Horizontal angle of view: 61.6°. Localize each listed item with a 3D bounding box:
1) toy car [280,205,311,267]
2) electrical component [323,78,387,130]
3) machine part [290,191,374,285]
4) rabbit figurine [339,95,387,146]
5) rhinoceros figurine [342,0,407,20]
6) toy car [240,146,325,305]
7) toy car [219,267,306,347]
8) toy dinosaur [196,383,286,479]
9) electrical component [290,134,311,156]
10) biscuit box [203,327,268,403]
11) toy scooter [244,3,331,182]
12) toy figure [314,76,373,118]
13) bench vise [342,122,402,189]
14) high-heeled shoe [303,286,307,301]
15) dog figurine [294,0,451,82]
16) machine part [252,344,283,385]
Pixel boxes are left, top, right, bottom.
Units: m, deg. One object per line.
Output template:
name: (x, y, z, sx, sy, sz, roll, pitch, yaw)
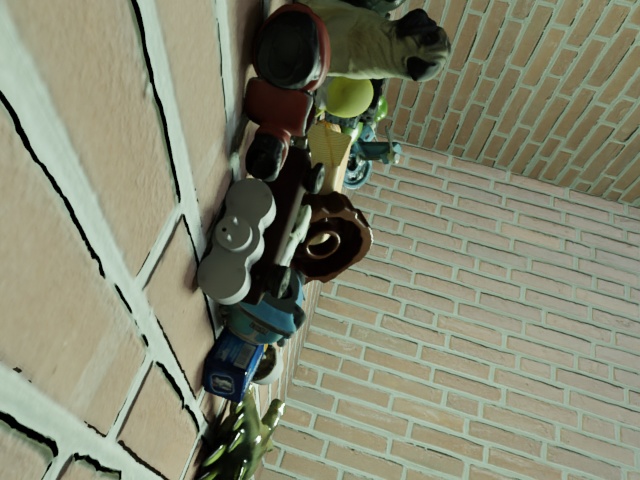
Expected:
toy car: (-0.063, -0.005, 0.738, 0.202, 0.074, 0.056, -65, 173, -61)
electrical component: (0.054, -0.263, 0.960, 0.058, 0.115, 0.134, 90, 15, -65)
machine part: (-0.002, -0.003, 0.903, 0.056, 0.179, 0.179, -115, -152, -43)
rabbit figurine: (0.071, -0.269, 1.082, 0.159, 0.121, 0.170, 88, 16, -56)
rhinoceros figurine: (0.058, -0.326, 0.749, 0.190, 0.112, 0.073, -12, -125, 68)
toy car: (-0.059, -0.020, 0.644, 0.053, 0.089, 0.202, 78, 28, -72)
toy car: (-0.085, 0.088, 0.750, 0.103, 0.109, 0.162, -50, -163, 24)
toy dinosaur: (-0.141, 0.359, 0.953, 0.198, 0.105, 0.470, -63, 164, -49)
electrical component: (-0.040, -0.130, 0.792, 0.102, 0.045, 0.078, 103, -23, -61)
biscuit box: (-0.111, 0.149, 0.809, 0.203, 0.059, 0.062, -64, 170, -60)
toy scooter: (-0.032, -0.162, 0.573, 0.135, 0.075, 0.183, -66, 174, -57)
toy figure: (0.032, -0.242, 0.834, 0.180, 0.089, 0.082, -92, 178, -67)
bench vise: (0.100, -0.198, 1.217, 0.224, 0.241, 0.128, -41, 118, -28)
high-heeled shoe: (-0.056, 0.020, 1.122, 0.249, 0.086, 0.145, -100, 170, -61)
dog figurine: (0.061, -0.241, 0.672, 0.172, 0.191, 0.121, -67, 172, -63)
machine part: (-0.110, 0.221, 0.971, 0.243, 0.079, 0.079, 93, 14, -73)
